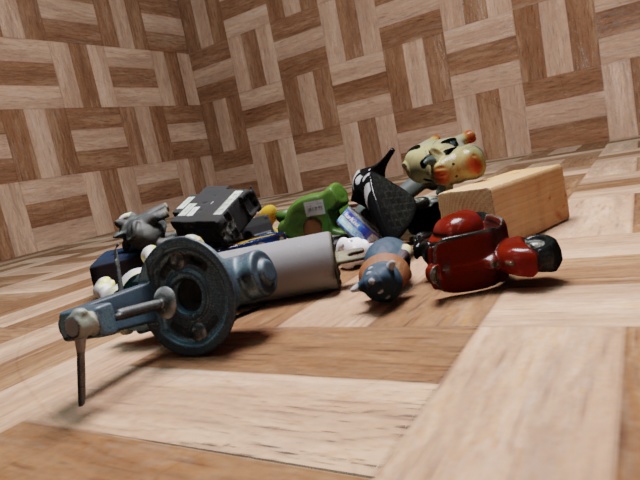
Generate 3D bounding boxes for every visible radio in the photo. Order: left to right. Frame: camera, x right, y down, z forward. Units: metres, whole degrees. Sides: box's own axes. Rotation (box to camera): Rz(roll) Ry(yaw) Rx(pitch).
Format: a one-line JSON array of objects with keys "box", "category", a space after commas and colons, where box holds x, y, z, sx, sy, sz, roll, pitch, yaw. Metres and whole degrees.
[{"box": [-0.348, 0.053, 1.016, 0.131, 0.073, 0.230, -12, 10, -14], "category": "radio"}]

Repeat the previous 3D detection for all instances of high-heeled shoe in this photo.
[{"box": [0.084, -0.049, 0.880, 0.086, 0.145, 0.249, 24, 41, -12], "category": "high-heeled shoe"}]

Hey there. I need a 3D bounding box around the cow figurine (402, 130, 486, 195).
[{"box": [0.205, -0.129, 0.901, 0.127, 0.085, 0.195, -29, 16, -15], "category": "cow figurine"}]

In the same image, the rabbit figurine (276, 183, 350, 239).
[{"box": [0.002, -0.029, 1.005, 0.159, 0.121, 0.170, -20, 2, 20], "category": "rabbit figurine"}]

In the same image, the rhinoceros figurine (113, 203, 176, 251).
[{"box": [-0.320, -0.016, 0.984, 0.112, 0.073, 0.190, -24, 16, -18], "category": "rhinoceros figurine"}]

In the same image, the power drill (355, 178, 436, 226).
[{"box": [0.155, -0.075, 1.046, 0.207, 0.086, 0.232, -42, 6, -6], "category": "power drill"}]

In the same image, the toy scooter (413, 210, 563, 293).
[{"box": [0.161, 0.015, 0.604, 0.135, 0.075, 0.184, -15, 13, -14], "category": "toy scooter"}]

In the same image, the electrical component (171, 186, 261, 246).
[{"box": [-0.185, -0.042, 0.918, 0.134, 0.058, 0.115, 2, 37, 32], "category": "electrical component"}]

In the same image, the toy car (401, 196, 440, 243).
[{"box": [0.220, -0.045, 0.909, 0.202, 0.073, 0.056, -12, 9, -4], "category": "toy car"}]

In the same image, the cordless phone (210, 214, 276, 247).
[{"box": [-0.166, 0.020, 1.040, 0.146, 0.088, 0.184, -17, -1, -28], "category": "cordless phone"}]

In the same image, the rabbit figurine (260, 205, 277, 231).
[{"box": [-0.163, -0.030, 1.199, 0.162, 0.122, 0.173, -14, -14, 29], "category": "rabbit figurine"}]

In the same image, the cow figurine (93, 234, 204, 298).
[{"box": [-0.224, 0.051, 0.754, 0.167, 0.068, 0.098, -37, 29, -20], "category": "cow figurine"}]

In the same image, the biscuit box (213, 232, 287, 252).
[{"box": [-0.151, 0.037, 0.897, 0.203, 0.059, 0.063, -17, 11, -29], "category": "biscuit box"}]

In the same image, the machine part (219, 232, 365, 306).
[{"box": [-0.061, 0.041, 0.700, 0.243, 0.079, 0.079, -10, 8, 3], "category": "machine part"}]

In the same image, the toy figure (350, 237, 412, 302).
[{"box": [0.077, 0.035, 0.624, 0.058, 0.064, 0.154, 28, 19, 3], "category": "toy figure"}]

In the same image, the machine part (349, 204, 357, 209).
[{"box": [0.026, -0.044, 1.222, 0.179, 0.056, 0.179, -10, 8, 1], "category": "machine part"}]

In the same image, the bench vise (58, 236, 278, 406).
[{"box": [-0.171, 0.064, 0.548, 0.224, 0.128, 0.240, -6, 3, 24], "category": "bench vise"}]

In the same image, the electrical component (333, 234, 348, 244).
[{"box": [-0.018, 0.026, 0.847, 0.119, 0.047, 0.075, -15, 8, -34], "category": "electrical component"}]
